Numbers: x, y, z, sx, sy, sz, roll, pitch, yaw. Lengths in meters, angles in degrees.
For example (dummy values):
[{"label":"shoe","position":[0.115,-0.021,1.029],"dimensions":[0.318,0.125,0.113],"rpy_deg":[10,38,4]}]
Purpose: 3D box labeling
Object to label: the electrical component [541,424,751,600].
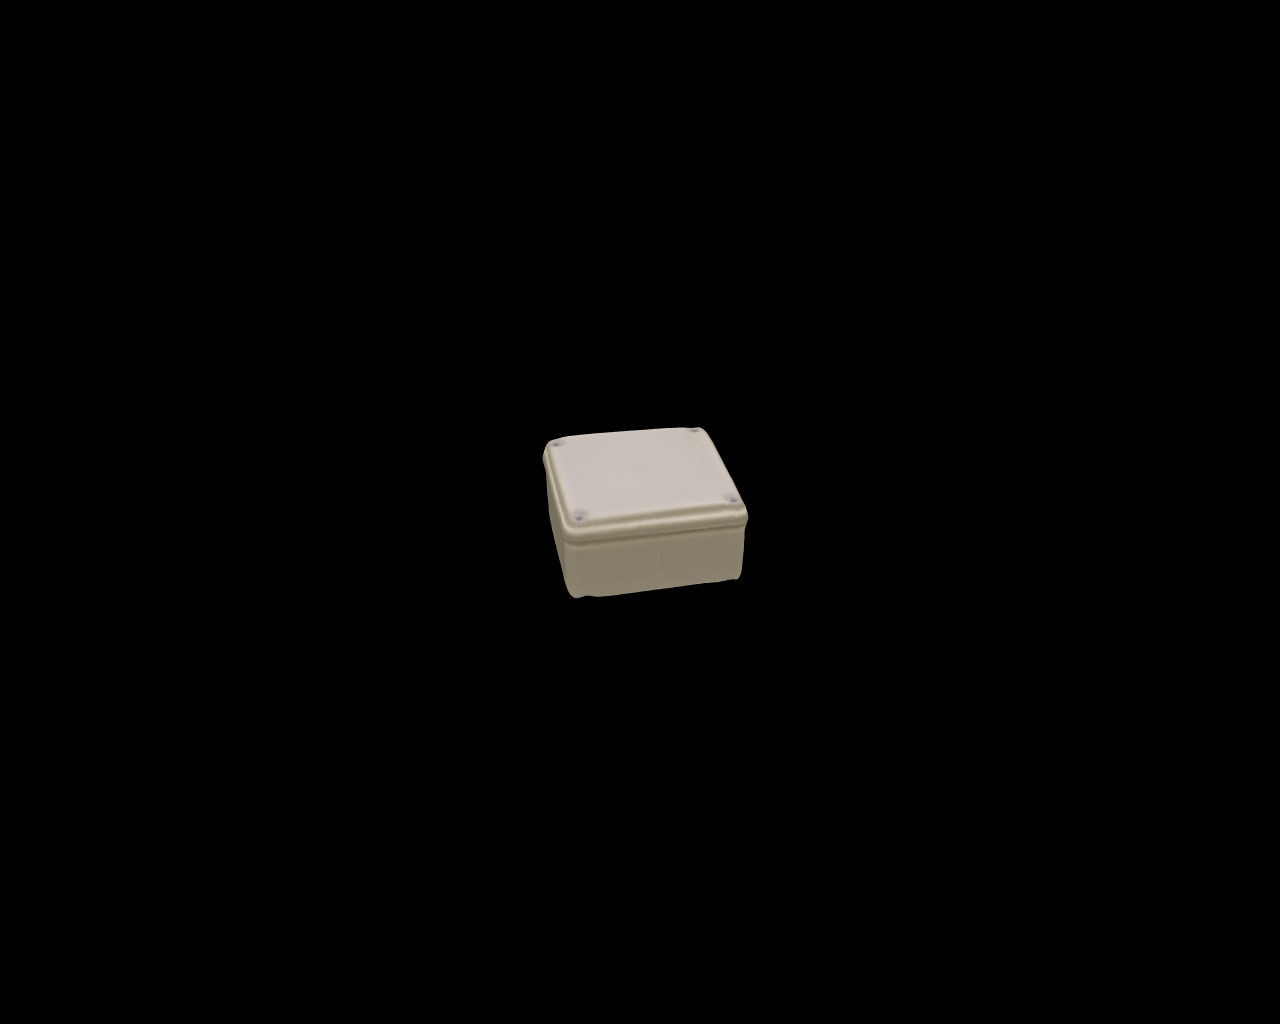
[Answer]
[{"label":"electrical component","position":[0.001,-0.003,0.650],"dimensions":[0.109,0.056,0.109],"rpy_deg":[-6,32,-9]}]
